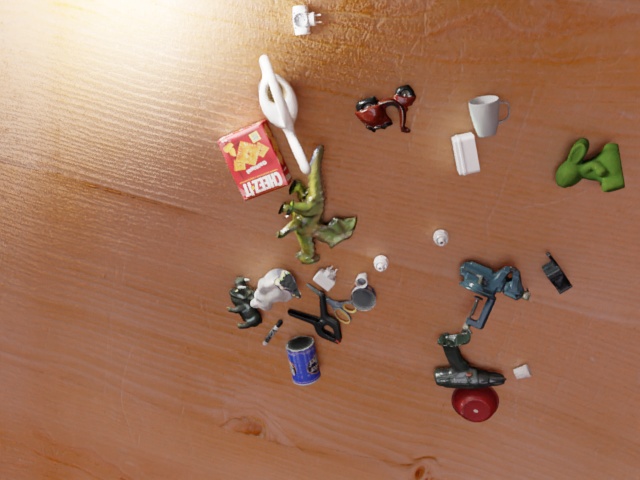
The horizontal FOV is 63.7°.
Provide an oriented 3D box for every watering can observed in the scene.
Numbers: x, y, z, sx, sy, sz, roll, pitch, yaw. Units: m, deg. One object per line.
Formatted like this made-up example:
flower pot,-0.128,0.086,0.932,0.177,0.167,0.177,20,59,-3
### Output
watering can,-0.106,-0.363,1.499,0.104,0.227,0.344,-20,105,-1

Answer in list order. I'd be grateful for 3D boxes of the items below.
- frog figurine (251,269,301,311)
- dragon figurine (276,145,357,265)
frog figurine,-0.159,0.174,1.747,0.157,0.136,0.125,-32,56,32
dragon figurine,0.005,-0.083,1.653,0.242,0.125,0.404,23,114,-17
